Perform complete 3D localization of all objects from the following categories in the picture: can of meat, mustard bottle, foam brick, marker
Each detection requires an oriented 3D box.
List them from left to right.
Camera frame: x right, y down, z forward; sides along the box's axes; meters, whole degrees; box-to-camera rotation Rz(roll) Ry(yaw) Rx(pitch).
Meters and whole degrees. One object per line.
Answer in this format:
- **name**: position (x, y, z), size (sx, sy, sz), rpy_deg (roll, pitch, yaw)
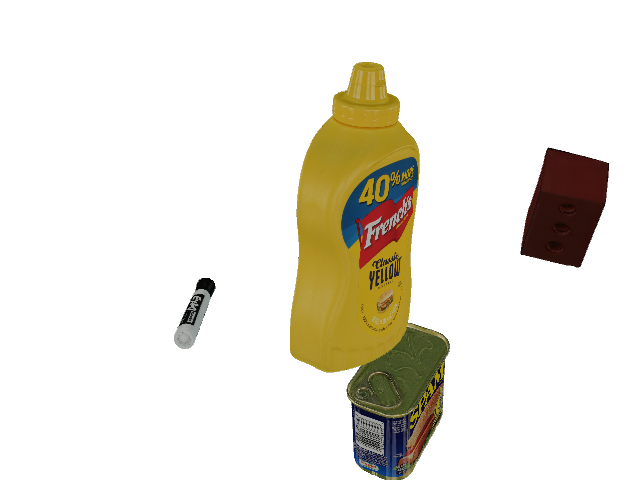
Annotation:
- **marker**: position (-0.117, 0.066, 1.006), size (0.020, 0.020, 0.121), rpy_deg (0, 22, 5)
- **mustard bottle**: position (0.024, -0.018, 0.678), size (0.058, 0.192, 0.096), rpy_deg (21, 30, 36)
- **can of meat**: position (0.065, 0.133, 0.875), size (0.057, 0.084, 0.102), rpy_deg (17, 42, 23)
- **foam brick**: position (0.199, -0.026, 0.873), size (0.053, 0.051, 0.078), rpy_deg (13, -42, 7)
